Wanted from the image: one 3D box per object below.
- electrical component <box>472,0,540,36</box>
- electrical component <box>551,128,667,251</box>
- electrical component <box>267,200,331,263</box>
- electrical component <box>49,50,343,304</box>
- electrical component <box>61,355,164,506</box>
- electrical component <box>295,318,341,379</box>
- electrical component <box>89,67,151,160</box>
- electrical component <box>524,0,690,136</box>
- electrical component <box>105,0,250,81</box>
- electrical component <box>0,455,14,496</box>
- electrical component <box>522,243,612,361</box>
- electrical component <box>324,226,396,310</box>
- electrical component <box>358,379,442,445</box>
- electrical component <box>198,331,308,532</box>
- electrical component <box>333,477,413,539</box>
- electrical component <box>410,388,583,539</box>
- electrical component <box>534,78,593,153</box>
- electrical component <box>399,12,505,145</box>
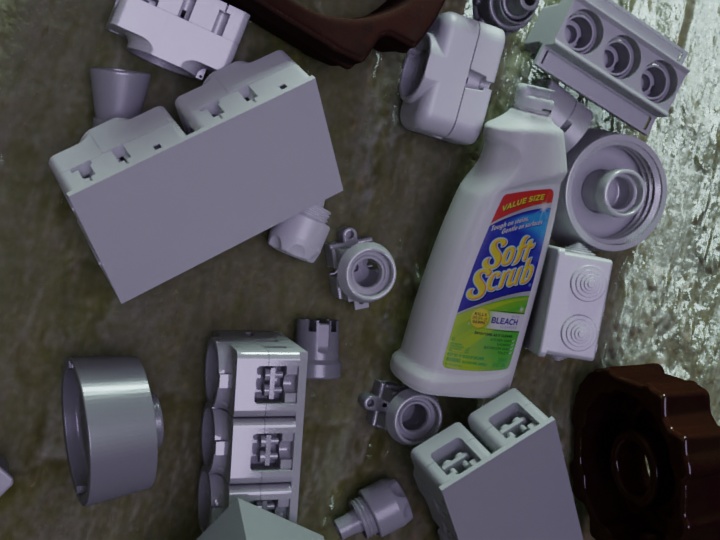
[{"bbox_3d":[0.122,-0.214,0.866,0.048,0.062,0.048,-2,98,-19],"label":"electrical component"},{"bbox_3d":[0.210,-0.066,0.916,0.108,0.060,0.108,-3,98,-19],"label":"electrical component"},{"bbox_3d":[-0.043,-0.040,0.842,0.043,0.043,0.062,24,88,-20],"label":"electrical component"},{"bbox_3d":[-0.116,-0.071,0.780,0.186,0.060,0.105,-28,136,-14],"label":"electrical component"},{"bbox_3d":[-0.178,0.113,0.785,0.060,0.108,0.108,-5,99,-25],"label":"electrical component"},{"bbox_3d":[-0.035,0.063,0.862,0.040,0.040,0.046,2,90,-19],"label":"electrical component"},{"bbox_3d":[-0.178,-0.113,0.788,0.044,0.044,0.065,3,101,-19],"label":"electrical component"},{"bbox_3d":[0.204,-0.176,0.898,0.121,0.063,0.078,27,88,-20],"label":"electrical component"},{"bbox_3d":[-0.136,-0.177,0.788,0.089,0.050,0.055,22,90,-20],"label":"electrical component"},{"bbox_3d":[-0.312,0.148,0.772,0.100,0.048,0.099,-45,108,-9],"label":"electrical component"},{"bbox_3d":[0.168,0.026,0.895,0.048,0.100,0.099,10,94,-7],"label":"electrical component"},{"bbox_3d":[0.000,0.000,0.856,0.048,0.055,0.066,-11,101,-17],"label":"electrical component"},{"bbox_3d":[0.038,0.116,0.884,0.066,0.055,0.048,11,93,-20],"label":"electrical component"},{"bbox_3d":[-0.086,0.127,0.825,0.062,0.089,0.150,2,97,-19],"label":"electrical component"},{"bbox_3d":[0.009,0.202,0.893,0.062,0.043,0.043,-24,104,-13],"label":"electrical component"},{"bbox_3d":[0.117,0.198,0.892,0.105,0.060,0.186,-29,127,-14],"label":"electrical component"},{"bbox_3d":[0.157,-0.126,0.894,0.047,0.055,0.055,39,84,-16],"label":"electrical component"},{"bbox_3d":[0.070,-0.154,0.860,0.059,0.054,0.095,14,93,-20],"label":"electrical component"}]
